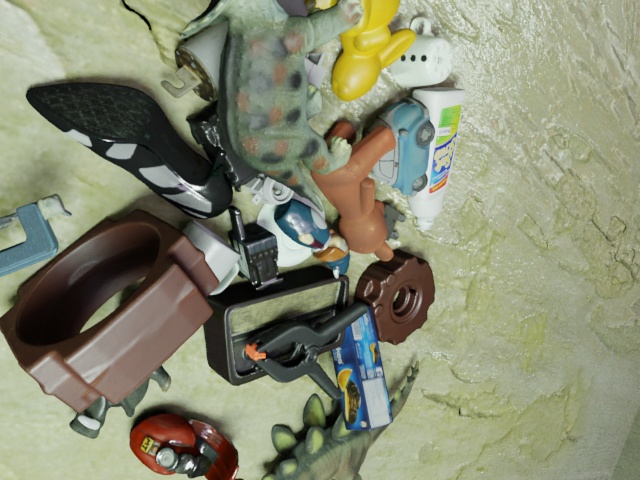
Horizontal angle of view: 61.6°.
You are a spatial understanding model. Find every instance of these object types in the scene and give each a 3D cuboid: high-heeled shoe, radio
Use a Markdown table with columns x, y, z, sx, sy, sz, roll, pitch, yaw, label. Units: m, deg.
| x | y | z | sx | sy | sz | roll | pitch | yaw | label |
| --- | --- | --- | --- | --- | --- | --- | --- | --- | --- |
| -0.221 | -0.099 | 0.654 | 0.249 | 0.145 | 0.086 | 20 | 57 | -15 | high-heeled shoe |
| -0.063 | 0.125 | 0.824 | 0.229 | 0.073 | 0.131 | -11 | 110 | -37 | radio |

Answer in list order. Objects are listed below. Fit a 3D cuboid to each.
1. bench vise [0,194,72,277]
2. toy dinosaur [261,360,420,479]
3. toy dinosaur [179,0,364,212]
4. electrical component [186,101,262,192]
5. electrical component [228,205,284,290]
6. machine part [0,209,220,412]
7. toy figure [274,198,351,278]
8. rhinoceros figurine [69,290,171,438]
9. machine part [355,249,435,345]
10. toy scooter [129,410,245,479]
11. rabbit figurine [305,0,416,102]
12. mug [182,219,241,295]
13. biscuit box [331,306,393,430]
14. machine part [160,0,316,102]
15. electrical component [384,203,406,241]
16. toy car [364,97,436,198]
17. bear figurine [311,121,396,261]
| x | y | z | sx | sy | sz | roll | pitch | yaw | label |
| --- | --- | --- | --- | --- | --- | --- | --- | --- | --- |
| -0.356 | 0.030 | 0.511 | 0.241 | 0.129 | 0.223 | -23 | 100 | -13 | bench vise |
| 0.028 | 0.374 | 0.959 | 0.471 | 0.105 | 0.198 | -23 | 114 | -38 | toy dinosaur |
| -0.060 | -0.166 | 0.623 | 0.192 | 0.131 | 0.404 | -20 | 129 | -23 | toy dinosaur |
| -0.096 | -0.148 | 0.725 | 0.134 | 0.058 | 0.114 | -43 | 128 | -21 | electrical component |
| -0.096 | 0.004 | 0.761 | 0.048 | 0.075 | 0.119 | -20 | 112 | -26 | electrical component |
| -0.227 | 0.069 | 0.587 | 0.201 | 0.201 | 0.087 | -46 | 129 | -20 | machine part |
| -0.003 | -0.001 | 0.805 | 0.154 | 0.058 | 0.064 | 40 | 51 | -29 | toy figure |
| -0.248 | 0.158 | 0.682 | 0.112 | 0.073 | 0.190 | 29 | 84 | -42 | rhinoceros figurine |
| 0.145 | 0.108 | 1.002 | 0.179 | 0.056 | 0.179 | -14 | 113 | -37 | machine part |
| -0.172 | 0.303 | 0.749 | 0.183 | 0.135 | 0.075 | 33 | 83 | -39 | toy scooter |
| 0.057 | -0.294 | 0.790 | 0.162 | 0.122 | 0.173 | -29 | 134 | -41 | rabbit figurine |
| -0.164 | 0.042 | 0.721 | 0.107 | 0.081 | 0.109 | -51 | 146 | -4 | mug |
| 0.064 | 0.213 | 0.910 | 0.059 | 0.063 | 0.202 | 0 | 75 | -41 | biscuit box |
| -0.095 | -0.250 | 0.681 | 0.243 | 0.079 | 0.079 | -43 | 126 | -23 | machine part |
| 0.115 | -0.035 | 0.956 | 0.094 | 0.021 | 0.063 | 22 | 88 | -40 | electrical component |
| 0.121 | -0.150 | 0.885 | 0.103 | 0.109 | 0.161 | -8 | 122 | -14 | toy car |
| 0.067 | -0.069 | 0.844 | 0.132 | 0.120 | 0.195 | -51 | 131 | -21 | bear figurine |
